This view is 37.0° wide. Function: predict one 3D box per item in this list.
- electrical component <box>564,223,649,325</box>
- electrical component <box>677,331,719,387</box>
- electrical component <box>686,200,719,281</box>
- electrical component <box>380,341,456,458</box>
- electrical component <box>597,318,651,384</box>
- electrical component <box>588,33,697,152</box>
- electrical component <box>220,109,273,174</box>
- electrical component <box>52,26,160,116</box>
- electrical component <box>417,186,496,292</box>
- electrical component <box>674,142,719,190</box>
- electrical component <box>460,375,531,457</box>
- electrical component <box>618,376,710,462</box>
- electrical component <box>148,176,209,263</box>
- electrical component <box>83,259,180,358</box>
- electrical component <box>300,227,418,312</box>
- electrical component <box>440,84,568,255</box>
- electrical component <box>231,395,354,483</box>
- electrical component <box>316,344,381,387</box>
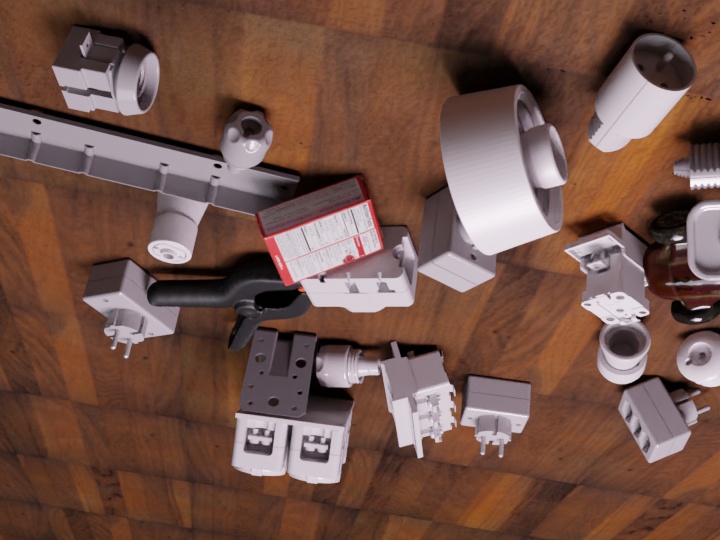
[{"bbox_3d":[0.201,0.005,0.845,0.081,0.063,0.042,31,142,-34],"label":"electrical component"},{"bbox_3d":[0.320,0.086,0.976,0.048,0.048,0.062,-14,150,34],"label":"electrical component"},{"bbox_3d":[0.274,-0.022,0.726,0.095,0.053,0.059,-1,-177,25],"label":"electrical component"},{"bbox_3d":[0.061,0.131,1.098,0.063,0.078,0.121,-15,149,-3],"label":"electrical component"},{"bbox_3d":[0.238,0.074,0.974,0.045,0.045,0.055,3,150,10],"label":"electrical component"},{"bbox_3d":[0.172,-0.106,0.677,0.043,0.043,0.081,14,150,-9],"label":"electrical component"},{"bbox_3d":[-0.085,-0.089,0.783,0.035,0.035,0.061,15,152,-12],"label":"electrical component"},{"bbox_3d":[-0.168,-0.131,0.721,0.055,0.048,0.066,13,151,8],"label":"electrical component"},{"bbox_3d":[0.086,-0.031,0.807,0.047,0.065,0.077,25,146,-27],"label":"electrical component"},{"bbox_3d":[0.252,-0.071,0.718,0.081,0.043,0.043,-2,149,18],"label":"electrical component"},{"bbox_3d":[0.139,0.156,1.111,0.066,0.076,0.047,8,150,1],"label":"electrical component"},{"bbox_3d":[0.307,0.141,1.062,0.077,0.065,0.047,-21,150,-7],"label":"electrical component"},{"bbox_3d":[-0.145,-0.039,0.855,0.044,0.065,0.044,6,151,4],"label":"electrical component"},{"bbox_3d":[-0.217,0.044,1.008,0.047,0.075,0.083,-9,146,28],"label":"electrical component"},{"bbox_3d":[0.000,0.000,0.900,0.089,0.050,0.055,-1,149,15],"label":"electrical component"},{"bbox_3d":[0.101,-0.069,0.702,0.060,0.108,0.108,-14,144,23],"label":"electrical component"},{"bbox_3d":[-0.066,0.172,1.121,0.105,0.060,0.186,7,-179,3],"label":"electrical component"},{"bbox_3d":[-0.011,0.096,1.080,0.062,0.043,0.043,-1,149,13],"label":"electrical component"}]
